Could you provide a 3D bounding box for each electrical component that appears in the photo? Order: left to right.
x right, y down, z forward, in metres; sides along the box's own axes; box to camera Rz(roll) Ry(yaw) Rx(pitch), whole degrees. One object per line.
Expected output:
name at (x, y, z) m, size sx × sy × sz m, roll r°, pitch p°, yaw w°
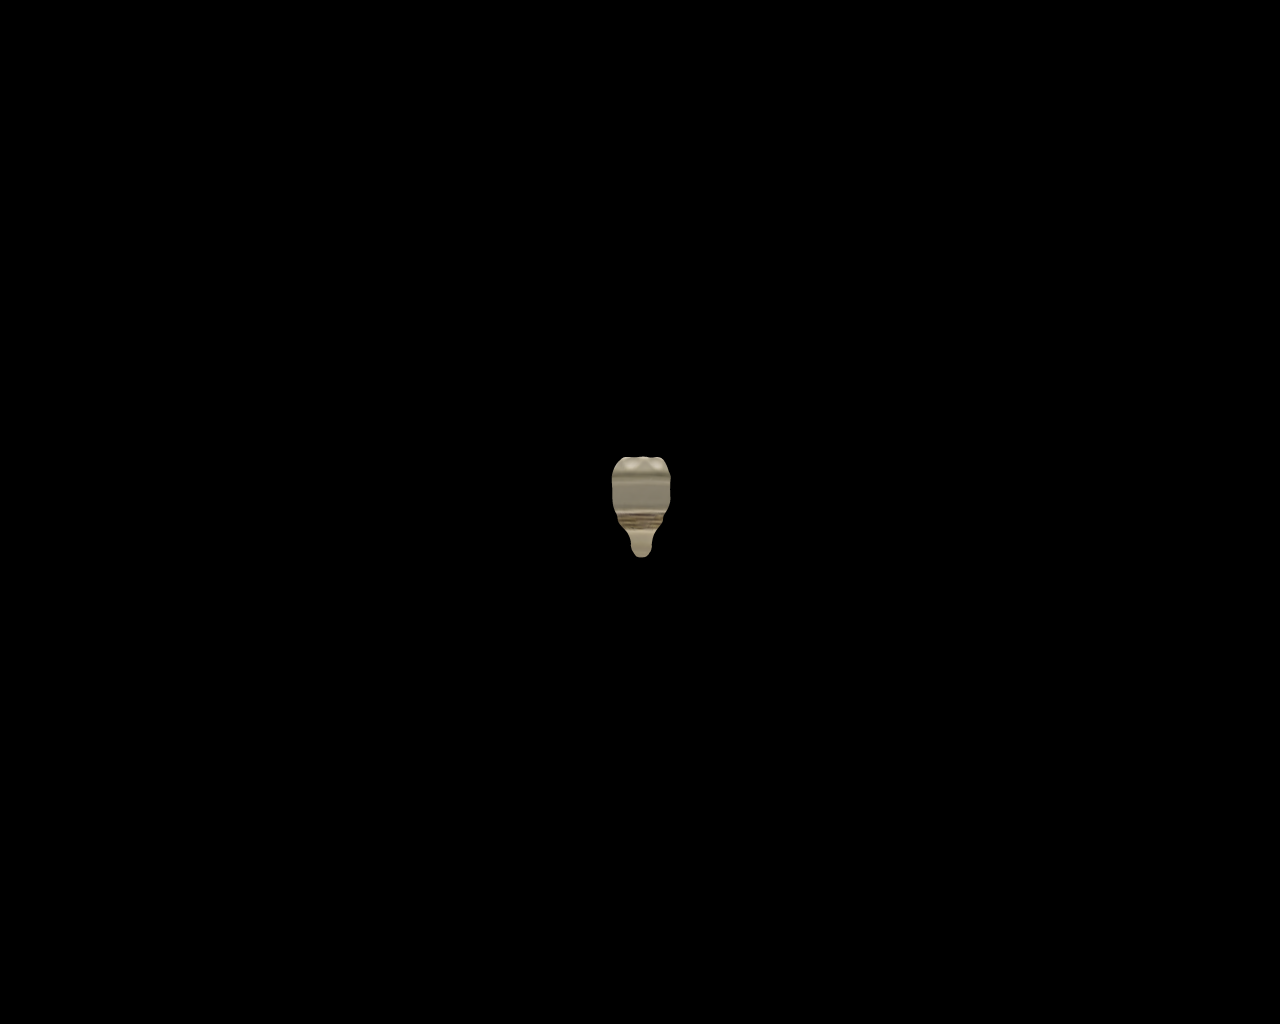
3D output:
electrical component at (0.001, -0.003, 0.650) m, size 0.035 × 0.061 × 0.035 m, roll 0°, pitch 0°, yaw 0°
